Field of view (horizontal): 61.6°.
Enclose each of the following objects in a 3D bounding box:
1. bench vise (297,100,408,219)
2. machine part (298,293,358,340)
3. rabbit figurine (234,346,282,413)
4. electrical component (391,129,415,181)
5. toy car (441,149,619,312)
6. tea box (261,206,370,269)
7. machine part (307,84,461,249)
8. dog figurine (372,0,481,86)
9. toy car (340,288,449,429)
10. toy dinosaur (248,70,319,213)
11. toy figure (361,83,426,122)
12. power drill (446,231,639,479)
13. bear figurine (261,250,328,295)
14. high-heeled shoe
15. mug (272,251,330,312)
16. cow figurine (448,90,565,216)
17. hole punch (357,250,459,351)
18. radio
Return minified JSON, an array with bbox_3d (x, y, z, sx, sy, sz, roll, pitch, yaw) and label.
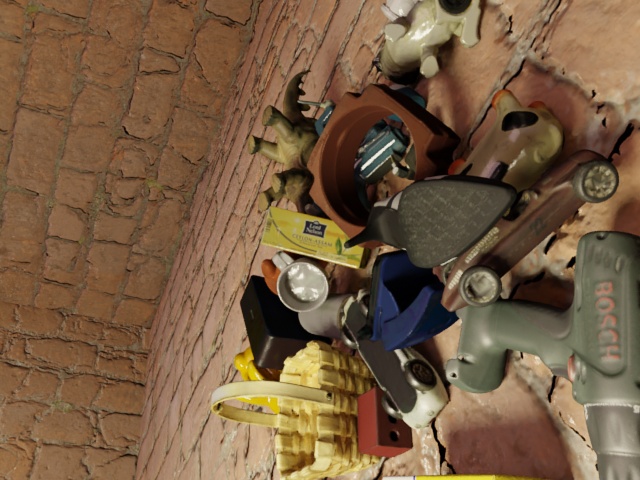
[{"bbox_3d":[0.041,-0.150,0.957,0.223,0.129,0.241,-49,50,34],"label":"bench vise"},{"bbox_3d":[0.027,0.126,0.897,0.243,0.079,0.079,172,111,-67],"label":"machine part"},{"bbox_3d":[-0.081,0.263,1.010,0.122,0.162,0.173,-57,43,12],"label":"rabbit figurine"},{"bbox_3d":[0.147,-0.129,0.812,0.102,0.045,0.078,-62,24,30],"label":"electrical component"},{"bbox_3d":[0.188,-0.010,0.512,0.202,0.053,0.089,-42,6,5],"label":"toy car"},{"bbox_3d":[-0.002,-0.003,0.898,0.098,0.170,0.068,16,-93,-80],"label":"tea box"},{"bbox_3d":[0.090,-0.104,0.780,0.201,0.087,0.201,48,123,31],"label":"machine part"},{"bbox_3d":[0.166,-0.331,0.851,0.172,0.121,0.191,-36,11,7],"label":"dog figurine"},{"bbox_3d":[0.090,0.150,0.706,0.202,0.056,0.073,56,130,39],"label":"toy car"},{"bbox_3d":[-0.041,-0.186,1.086,0.105,0.198,0.471,-35,54,46],"label":"toy dinosaur"},{"bbox_3d":[0.116,-0.237,0.914,0.155,0.064,0.057,36,106,52],"label":"toy figure"},{"bbox_3d":[0.204,0.111,0.476,0.207,0.086,0.232,157,126,-68],"label":"power drill"},{"bbox_3d":[-0.059,0.045,1.043,0.132,0.120,0.196,-27,21,45],"label":"bear figurine"},{"bbox_3d":[0.130,-0.032,0.574,0.249,0.145,0.086,-14,99,53],"label":"high-heeled shoe"},{"bbox_3d":[-0.034,0.061,0.892,0.081,0.109,0.107,-52,-1,7],"label":"mug"},{"bbox_3d":[0.197,-0.055,0.602,0.127,0.085,0.194,-97,30,-55],"label":"cow figurine"},{"bbox_3d":[0.123,0.077,0.640,0.092,0.142,0.115,24,115,42],"label":"hole punch"},{"bbox_3d":[-0.072,0.159,1.042,0.073,0.131,0.230,-68,23,19],"label":"radio"}]
